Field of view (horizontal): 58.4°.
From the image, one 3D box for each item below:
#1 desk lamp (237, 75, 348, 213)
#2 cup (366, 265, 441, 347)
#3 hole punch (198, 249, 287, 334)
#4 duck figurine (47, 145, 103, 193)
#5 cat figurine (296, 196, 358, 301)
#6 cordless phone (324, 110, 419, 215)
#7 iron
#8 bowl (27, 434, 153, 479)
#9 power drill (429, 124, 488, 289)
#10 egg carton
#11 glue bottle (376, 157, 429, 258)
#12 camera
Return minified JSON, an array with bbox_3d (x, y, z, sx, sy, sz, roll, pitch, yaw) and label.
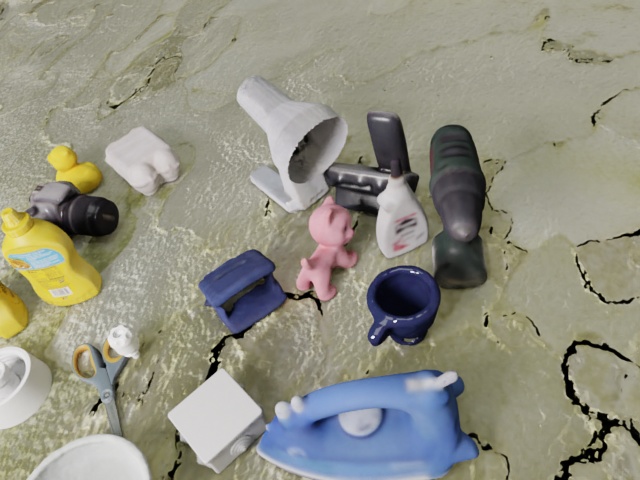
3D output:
[{"bbox_3d":[-0.049,-0.146,0.906,0.118,0.214,0.202,-38,51,-19],"label":"desk lamp"},{"bbox_3d":[0.103,0.103,0.730,0.091,0.095,0.118,24,59,30],"label":"cup"},{"bbox_3d":[-0.119,0.062,0.824,0.109,0.091,0.100,-33,50,-15],"label":"hole punch"},{"bbox_3d":[-0.474,-0.140,1.092,0.104,0.086,0.077,15,55,25],"label":"duck figurine"},{"bbox_3d":[0.008,0.003,0.826,0.067,0.118,0.128,16,55,26],"label":"cat figurine"},{"bbox_3d":[0.073,-0.132,0.882,0.147,0.185,0.094,8,52,21],"label":"cordless phone"},{"bbox_3d":[0.038,0.196,0.634,0.258,0.142,0.118,-10,48,6],"label":"iron"},{"bbox_3d":[-0.257,0.313,0.649,0.167,0.075,0.167,-7,48,8],"label":"bowl"},{"bbox_3d":[0.182,-0.033,0.752,0.075,0.209,0.229,-5,49,10],"label":"power drill"},{"bbox_3d":[-0.332,-0.151,1.077,0.107,0.069,0.149,-40,52,-20],"label":"egg carton"},{"bbox_3d":[0.112,-0.049,0.807,0.078,0.173,0.037,-27,49,-10],"label":"glue bottle"},{"bbox_3d":[-0.430,-0.038,0.982,0.136,0.101,0.143,6,51,19],"label":"camera"}]
